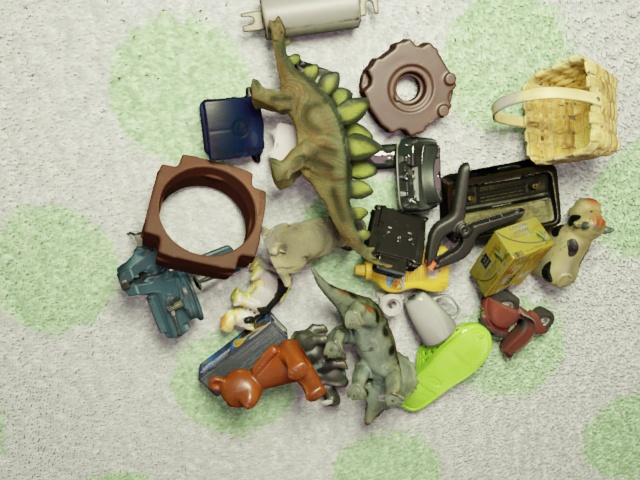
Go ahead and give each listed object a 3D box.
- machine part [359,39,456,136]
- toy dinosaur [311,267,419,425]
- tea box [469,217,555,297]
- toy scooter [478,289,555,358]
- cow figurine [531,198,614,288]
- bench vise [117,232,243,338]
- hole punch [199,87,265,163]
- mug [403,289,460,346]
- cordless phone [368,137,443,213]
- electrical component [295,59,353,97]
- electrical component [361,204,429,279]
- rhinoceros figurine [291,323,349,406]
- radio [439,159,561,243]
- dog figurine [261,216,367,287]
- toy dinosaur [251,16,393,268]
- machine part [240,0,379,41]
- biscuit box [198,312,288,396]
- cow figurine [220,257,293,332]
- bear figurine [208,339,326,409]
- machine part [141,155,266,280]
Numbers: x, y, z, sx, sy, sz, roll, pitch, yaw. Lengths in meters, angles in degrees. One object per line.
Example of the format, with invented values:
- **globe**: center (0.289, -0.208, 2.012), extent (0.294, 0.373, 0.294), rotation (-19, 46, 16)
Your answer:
- **machine part**: center (0.164, -0.283, 1.007), extent (0.179, 0.056, 0.179), rotation (-1, 107, -4)
- **toy dinosaur**: center (0.096, 0.200, 1.091), extent (0.131, 0.192, 0.404), rotation (-14, 105, 18)
- **tea box**: center (0.375, 0.037, 1.066), extent (0.098, 0.068, 0.169), rotation (-17, 151, -16)
- **toy scooter**: center (0.412, 0.185, 1.170), extent (0.184, 0.075, 0.135), rotation (25, 104, -17)
- **cow figurine**: center (0.514, 0.006, 1.097), extent (0.085, 0.127, 0.194), rotation (12, 108, -13)
- **bench vise**: center (-0.258, 0.065, 1.043), extent (0.241, 0.129, 0.223), rotation (-22, 99, -20)
- **hole punch**: center (-0.160, -0.205, 0.982), extent (0.116, 0.092, 0.142), rotation (-7, 104, -8)
- **mug**: center (0.235, 0.153, 1.137), extent (0.109, 0.081, 0.107), rotation (-37, 99, 12)
- **cordless phone**: center (0.142, -0.123, 1.045), extent (0.184, 0.089, 0.146), rotation (-3, 99, 5)
- **electrical component**: center (0.000, -0.282, 0.994), extent (0.119, 0.048, 0.074), rotation (16, 105, -11)
- **electrical component**: center (0.146, 0.007, 1.057), extent (0.115, 0.058, 0.134), rotation (13, 69, -3)
- **rhinoceros figurine**: center (0.003, 0.272, 1.152), extent (0.112, 0.073, 0.190), rotation (-25, 108, 1)
- **radio**: center (0.358, -0.081, 1.080), extent (0.230, 0.073, 0.131), rotation (-11, 108, -3)
- **dog figurine**: center (-0.003, -0.006, 1.012), extent (0.191, 0.172, 0.121), rotation (-24, 97, 2)
- **toy dinosaur**: center (0.005, -0.155, 0.943), extent (0.199, 0.105, 0.470), rotation (-16, 102, -1)
- **machine part**: center (-0.018, -0.400, 0.940), extent (0.243, 0.079, 0.079), rotation (-10, 108, -2)
- **biscuit box**: center (-0.163, 0.239, 1.131), extent (0.203, 0.059, 0.062), rotation (-38, 109, 6)
- **cow figurine**: center (-0.132, 0.127, 1.099), extent (0.098, 0.068, 0.167), rotation (29, 103, -20)
- **bear figurine**: center (-0.108, 0.282, 1.056), extent (0.196, 0.132, 0.120), rotation (-31, 125, -6)
- **machine part**: center (-0.209, -0.039, 0.975), extent (0.201, 0.087, 0.201), rotation (13, 64, -16)
